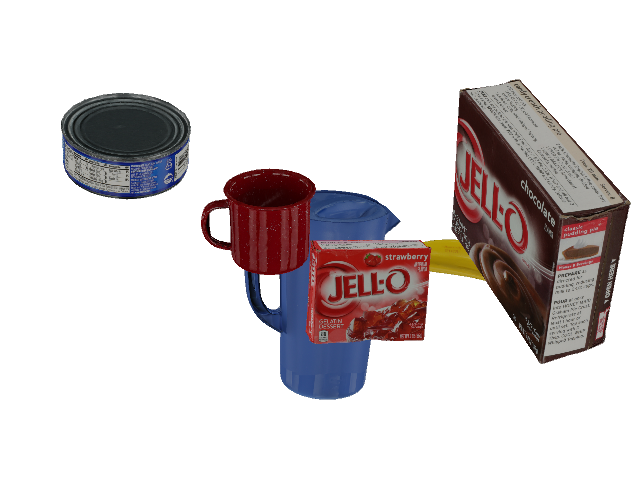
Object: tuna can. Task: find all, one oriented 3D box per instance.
[{"bbox_3d":[-0.131,-0.064,0.721,0.086,0.034,0.086,5,36,-4],"label":"tuna can"}]

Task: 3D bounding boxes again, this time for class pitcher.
[{"bbox_3d":[-0.001,0.066,1.304,0.149,0.243,0.144,14,20,27],"label":"pitcher"}]

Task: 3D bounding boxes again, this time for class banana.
[{"bbox_3d":[0.167,0.031,1.111,0.198,0.037,0.069,10,38,32],"label":"banana"}]

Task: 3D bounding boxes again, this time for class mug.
[{"bbox_3d":[-0.064,-0.017,1.092,0.117,0.081,0.093,-4,29,-9],"label":"mug"}]

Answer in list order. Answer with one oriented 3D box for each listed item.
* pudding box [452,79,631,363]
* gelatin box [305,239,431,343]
[{"bbox_3d":[0.102,-0.012,0.519,0.039,0.090,0.113,-15,41,-13],"label":"pudding box"},{"bbox_3d":[0.035,0.038,0.797,0.089,0.073,0.030,0,15,-12],"label":"gelatin box"}]
